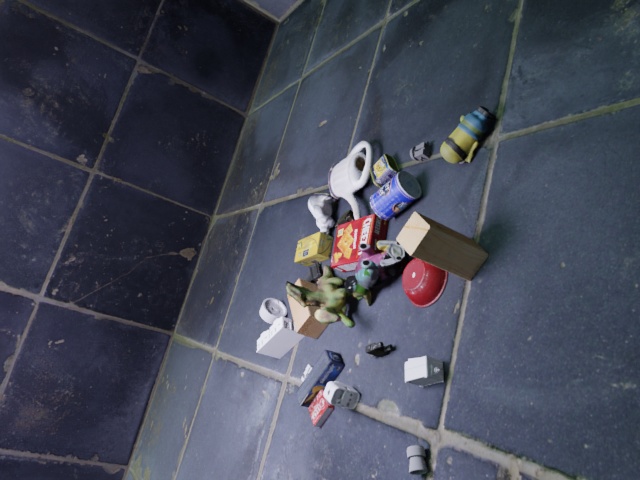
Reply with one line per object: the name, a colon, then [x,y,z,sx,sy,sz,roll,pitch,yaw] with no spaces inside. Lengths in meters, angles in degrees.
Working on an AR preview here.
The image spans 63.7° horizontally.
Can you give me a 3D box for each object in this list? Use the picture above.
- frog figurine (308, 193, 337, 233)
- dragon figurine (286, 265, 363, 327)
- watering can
frog figurine: [0.006,-0.103,2.048,0.137,0.123,0.160,53,-132,-83]
dragon figurine: [-0.001,0.168,1.721,0.121,0.241,0.417,-66,29,15]
watering can: [0.113,-0.212,1.944,0.222,0.103,0.354,-23,49,54]
